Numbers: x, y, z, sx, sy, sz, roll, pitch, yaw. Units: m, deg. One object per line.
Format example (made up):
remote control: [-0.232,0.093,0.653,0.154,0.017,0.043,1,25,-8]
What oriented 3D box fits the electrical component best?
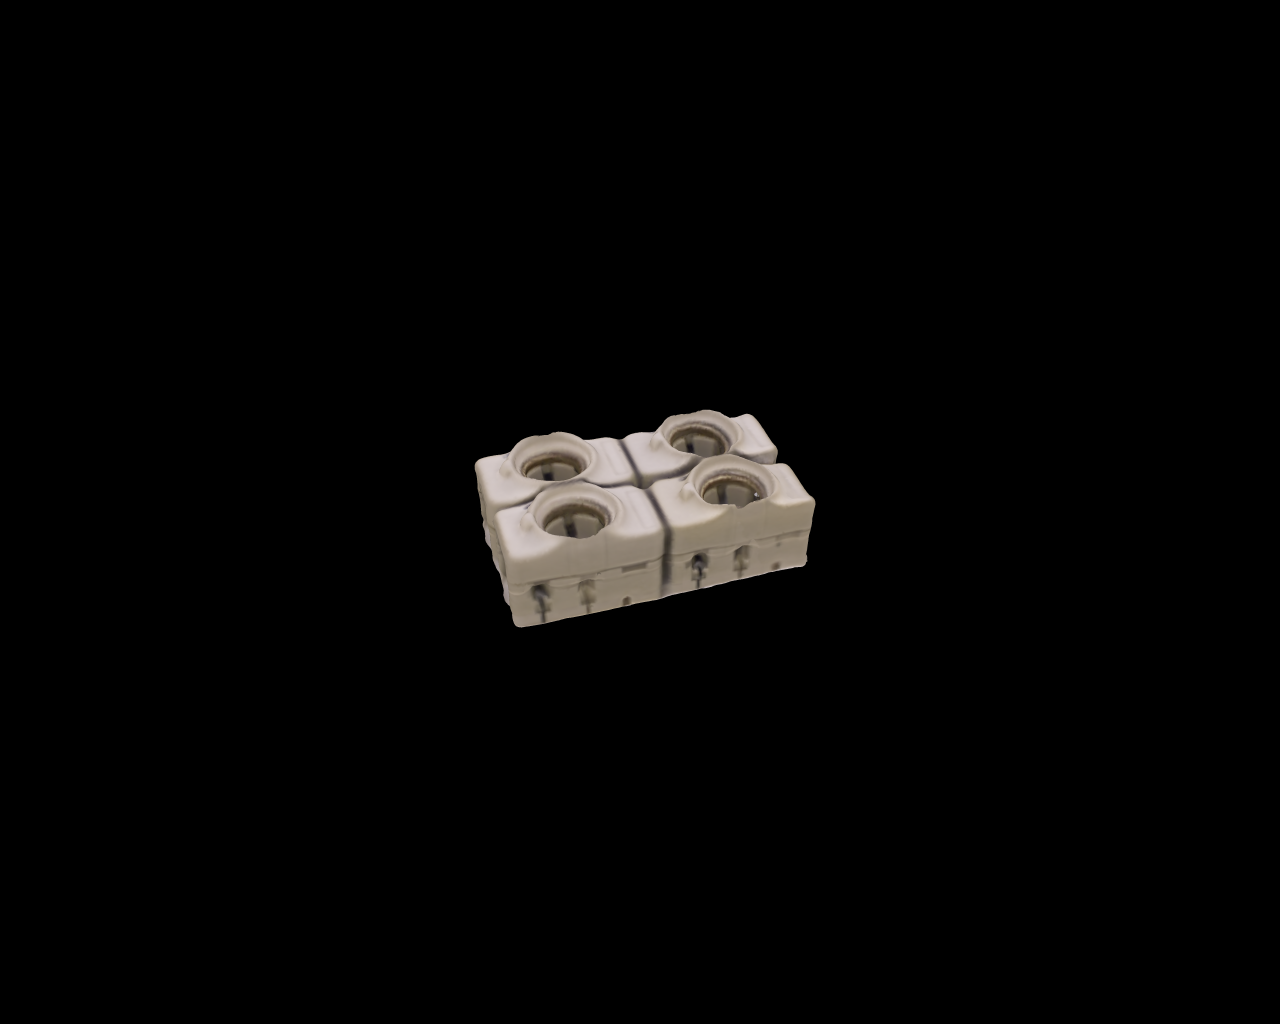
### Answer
electrical component: [0.001,-0.003,0.650,0.186,0.060,0.105,-11,40,-13]
